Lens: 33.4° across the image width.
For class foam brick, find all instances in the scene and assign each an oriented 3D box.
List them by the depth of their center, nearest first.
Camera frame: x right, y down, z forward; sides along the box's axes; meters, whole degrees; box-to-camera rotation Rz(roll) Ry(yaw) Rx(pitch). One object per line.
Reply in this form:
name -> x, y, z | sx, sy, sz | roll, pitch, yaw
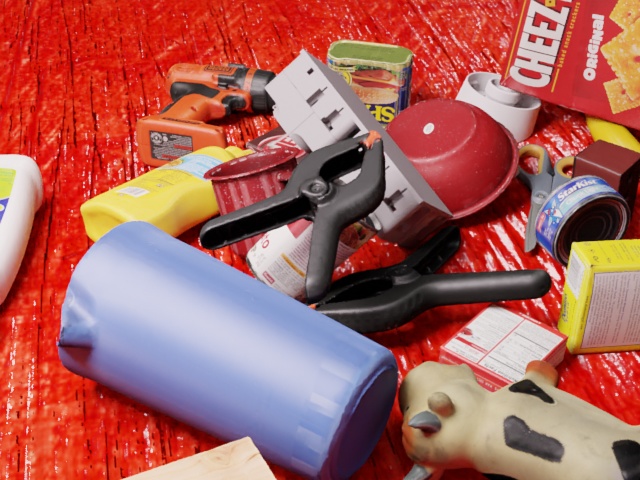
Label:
foam brick -> 0.280, -0.051, 1.052 | 0.051, 0.078, 0.052 | 25, 41, 33

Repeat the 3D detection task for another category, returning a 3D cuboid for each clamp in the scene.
clamp -> 0.003, -0.021, 0.838 | 0.171, 0.039, 0.120 | -39, 59, -21
clamp -> 0.082, 0.044, 0.923 | 0.209, 0.036, 0.165 | -20, 21, -24

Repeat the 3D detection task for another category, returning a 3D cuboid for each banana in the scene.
banana -> 0.336, -0.129, 1.204 | 0.069, 0.037, 0.197 | 5, 35, 7

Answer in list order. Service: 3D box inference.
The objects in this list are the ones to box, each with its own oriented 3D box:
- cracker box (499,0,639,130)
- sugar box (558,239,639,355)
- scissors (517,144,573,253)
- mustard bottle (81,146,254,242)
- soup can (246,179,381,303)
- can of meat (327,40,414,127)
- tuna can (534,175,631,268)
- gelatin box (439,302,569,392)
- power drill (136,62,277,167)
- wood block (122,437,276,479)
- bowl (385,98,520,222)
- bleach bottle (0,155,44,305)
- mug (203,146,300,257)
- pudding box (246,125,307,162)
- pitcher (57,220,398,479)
cracker box -> 0.318, -0.216, 1.148 | 0.214, 0.164, 0.072 | 20, 35, 16
sugar box -> 0.296, 0.044, 0.900 | 0.176, 0.093, 0.048 | -4, 34, -8
scissors -> 0.245, -0.044, 1.095 | 0.096, 0.016, 0.201 | 2, 35, 0
mustard bottle -> -0.133, -0.047, 1.052 | 0.096, 0.058, 0.191 | 12, 33, 41
soup can -> -0.006, 0.001, 0.919 | 0.068, 0.102, 0.068 | 41, 16, -15
can of meat -> 0.057, -0.179, 1.228 | 0.102, 0.084, 0.057 | 8, 35, 10
tuna can -> 0.244, -0.016, 0.992 | 0.086, 0.086, 0.034 | -12, 39, -19
gelatin box -> 0.150, 0.094, 0.879 | 0.073, 0.030, 0.089 | 27, 41, 30
power drill -> -0.109, -0.141, 1.194 | 0.184, 0.057, 0.187 | 7, 32, 14
wood block -> -0.119, 0.210, 0.649 | 0.205, 0.090, 0.091 | -15, 38, -23
bowl -> 0.118, -0.093, 1.083 | 0.162, 0.055, 0.162 | -12, 45, 12
bleach bottle -> -0.308, 0.017, 0.953 | 0.102, 0.068, 0.251 | -4, 37, -7
mug -> -0.045, -0.035, 0.988 | 0.117, 0.081, 0.093 | 0, 21, 45
pudding box -> -0.009, -0.097, 1.145 | 0.090, 0.039, 0.113 | 27, 41, 33
pitcher -> -0.063, 0.084, 0.812 | 0.243, 0.145, 0.149 | 23, 65, 23
